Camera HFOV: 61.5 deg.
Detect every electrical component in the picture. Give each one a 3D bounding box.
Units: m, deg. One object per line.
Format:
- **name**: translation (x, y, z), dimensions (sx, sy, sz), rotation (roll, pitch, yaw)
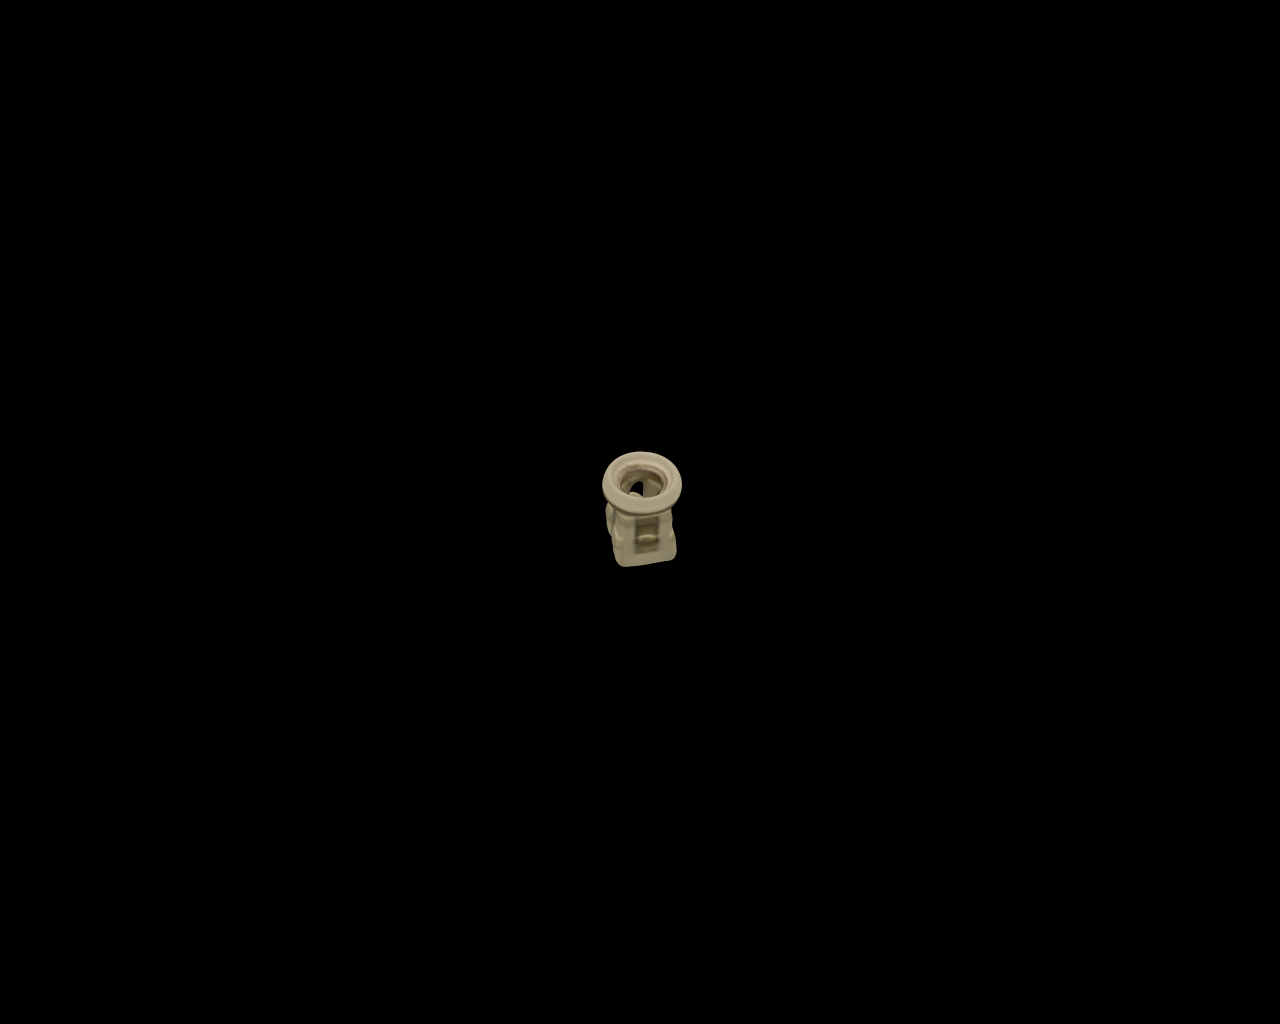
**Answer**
- **electrical component**: translation (0.001, -0.003, 0.650), dimensions (0.048, 0.055, 0.066), rotation (-8, 44, -8)
